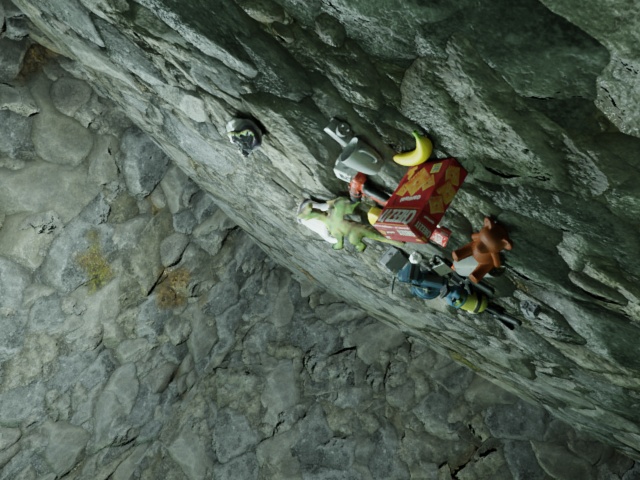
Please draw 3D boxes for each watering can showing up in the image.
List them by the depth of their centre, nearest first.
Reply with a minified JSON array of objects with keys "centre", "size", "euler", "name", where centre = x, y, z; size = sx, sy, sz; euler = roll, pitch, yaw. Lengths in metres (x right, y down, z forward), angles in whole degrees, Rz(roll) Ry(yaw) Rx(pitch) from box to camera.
[{"centre":[0.007,-0.108,2.145],"size":[0.226,0.106,0.340],"euler":[28,153,21],"name":"watering can"}]

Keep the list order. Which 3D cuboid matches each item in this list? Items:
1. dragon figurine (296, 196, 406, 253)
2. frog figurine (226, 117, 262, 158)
[{"centre":[0.116,-0.071,1.942],"size":[0.410,0.125,0.237],"euler":[4,144,12],"name":"dragon figurine"},{"centre":[-0.274,-0.392,1.864],"size":[0.136,0.121,0.163],"euler":[33,-155,-29],"name":"frog figurine"}]
